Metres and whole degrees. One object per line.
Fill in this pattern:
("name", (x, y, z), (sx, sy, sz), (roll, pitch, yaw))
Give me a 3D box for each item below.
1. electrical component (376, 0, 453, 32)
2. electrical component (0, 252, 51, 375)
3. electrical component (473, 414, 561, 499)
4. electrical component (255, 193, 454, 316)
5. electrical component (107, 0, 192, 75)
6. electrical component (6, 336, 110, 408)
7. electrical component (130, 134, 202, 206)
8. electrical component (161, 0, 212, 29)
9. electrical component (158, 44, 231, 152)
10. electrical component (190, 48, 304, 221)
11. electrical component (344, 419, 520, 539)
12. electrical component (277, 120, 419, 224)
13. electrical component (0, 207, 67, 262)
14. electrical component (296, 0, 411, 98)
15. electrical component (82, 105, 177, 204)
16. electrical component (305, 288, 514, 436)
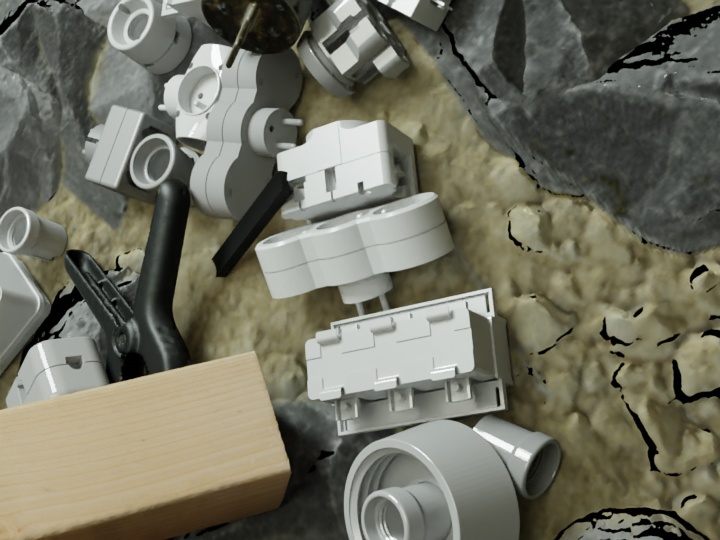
("electrical component", (0.044, -0.209, 0.774), (0.066, 0.048, 0.055), (36, 104, 33))
("electrical component", (-0.328, 0.044, 0.919), (0.113, 0.057, 0.078), (-49, 58, 10))
("electrical component", (0.094, 0.113, 0.662), (0.046, 0.040, 0.040), (23, 89, 39))
("electrical component", (0.000, 0.000, 0.741), (0.138, 0.052, 0.073), (-14, 102, 25))
("electrical component", (-0.177, -0.198, 0.901), (0.055, 0.047, 0.055), (-8, 73, 29))
("electrical component", (-0.232, 0.103, 0.833), (0.095, 0.054, 0.059), (-52, 53, 41))
("electrical component", (-0.146, -0.077, 0.845), (0.045, 0.055, 0.045), (-8, 73, 28))
("electrical component", (-0.116, -0.223, 0.861), (0.081, 0.064, 0.042), (-3, 76, 31))
("electrical component", (-0.129, -0.136, 0.857), (0.079, 0.044, 0.077), (9, 82, 33))
("electrical component", (-0.072, -0.103, 0.806), (0.074, 0.052, 0.138), (10, 81, 38))
("electrical component", (0.036, 0.149, 0.652), (0.108, 0.060, 0.108), (4, 96, 47))
("electrical component", (-0.009, -0.069, 0.764), (0.089, 0.050, 0.055), (-15, 70, 27))
("electrical component", (-0.279, -0.029, 0.916), (0.040, 0.046, 0.040), (-8, 73, 29))
("electrical component", (-0.009, -0.163, 0.784), (0.057, 0.058, 0.078), (-37, 77, 19))
("electrical component", (-0.200, -0.099, 0.887), (0.077, 0.047, 0.065), (18, 87, 33))
("electrical component", (0.030, 0.059, 0.699), (0.121, 0.063, 0.078), (-13, 71, 27))
